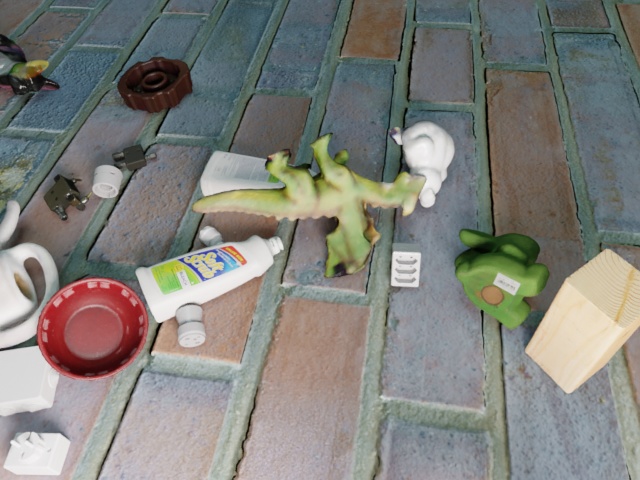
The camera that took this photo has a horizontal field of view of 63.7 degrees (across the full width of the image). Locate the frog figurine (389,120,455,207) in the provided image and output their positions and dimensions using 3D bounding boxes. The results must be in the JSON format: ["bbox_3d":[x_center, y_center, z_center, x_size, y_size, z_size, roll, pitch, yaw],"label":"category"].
[{"bbox_3d":[0.212,-0.152,1.012,0.122,0.135,0.163,-20,48,13],"label":"frog figurine"}]

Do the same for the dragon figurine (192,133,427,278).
[{"bbox_3d":[0.003,-0.047,0.933,0.412,0.120,0.245,-26,77,-12],"label":"dragon figurine"}]

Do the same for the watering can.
[{"bbox_3d":[-0.584,0.070,0.899,0.226,0.101,0.353,-31,50,-18],"label":"watering can"}]
